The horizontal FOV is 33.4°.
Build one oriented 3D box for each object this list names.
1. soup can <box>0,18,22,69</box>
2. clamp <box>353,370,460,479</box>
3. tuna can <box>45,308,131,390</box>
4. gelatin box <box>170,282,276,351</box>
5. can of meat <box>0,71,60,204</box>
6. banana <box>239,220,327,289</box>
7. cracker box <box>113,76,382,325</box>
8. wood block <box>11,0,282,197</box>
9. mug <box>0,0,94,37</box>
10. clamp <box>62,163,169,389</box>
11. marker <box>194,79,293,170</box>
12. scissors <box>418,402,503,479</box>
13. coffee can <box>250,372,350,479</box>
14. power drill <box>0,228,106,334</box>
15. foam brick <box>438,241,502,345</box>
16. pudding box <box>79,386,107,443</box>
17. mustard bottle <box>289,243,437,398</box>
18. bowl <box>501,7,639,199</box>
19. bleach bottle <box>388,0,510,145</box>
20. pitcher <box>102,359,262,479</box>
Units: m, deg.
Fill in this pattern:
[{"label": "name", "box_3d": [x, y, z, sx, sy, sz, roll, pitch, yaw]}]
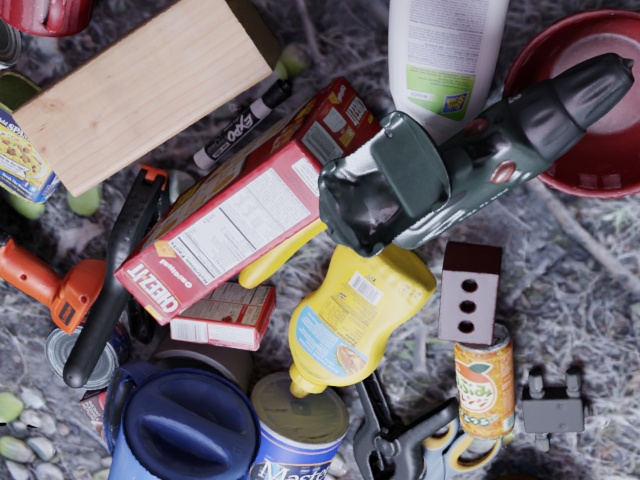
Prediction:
[{"label": "soup can", "box_3d": [-0.332, -0.175, 0.969, 0.102, 0.068, 0.068, -15, 114, 20]}, {"label": "clamp", "box_3d": [0.082, 0.199, 1.076, 0.120, 0.039, 0.171, 22, 128, 34]}, {"label": "tuna can", "box_3d": [-0.245, 0.115, 1.126, 0.086, 0.033, 0.086, 6, 121, 11]}, {"label": "gelatin box", "box_3d": [-0.093, 0.072, 1.041, 0.089, 0.073, 0.030, 6, 121, 9]}, {"label": "can of meat", "box_3d": [-0.279, -0.094, 1.007, 0.102, 0.057, 0.084, 36, 122, -7]}, {"label": "banana", "box_3d": [-0.002, -0.015, 0.977, 0.198, 0.069, 0.037, -23, 137, 35]}, {"label": "cracker box", "box_3d": [-0.057, -0.034, 0.921, 0.214, 0.164, 0.072, -34, 103, 27]}, {"label": "wood block", "box_3d": [-0.144, -0.135, 0.908, 0.206, 0.091, 0.090, -30, 107, 14]}, {"label": "mug", "box_3d": [-0.226, -0.218, 0.896, 0.093, 0.117, 0.082, -1, 130, -24]}, {"label": "clamp", "box_3d": [-0.179, 0.030, 1.027, 0.036, 0.164, 0.210, 19, 98, 10]}, {"label": "marker", "box_3d": [-0.069, -0.105, 0.969, 0.121, 0.020, 0.020, -38, 104, 28]}, {"label": "scissors", "box_3d": [0.105, 0.239, 1.117, 0.096, 0.016, 0.202, 41, 120, -8]}, {"label": "coffee can", "box_3d": [-0.040, 0.221, 1.092, 0.103, 0.102, 0.140, 22, 121, 2]}, {"label": "power drill", "box_3d": [-0.296, 0.005, 1.035, 0.187, 0.057, 0.185, 34, 149, -5]}, {"label": "foam brick", "box_3d": [0.138, 0.049, 0.983, 0.053, 0.051, 0.078, 5, 119, 11]}, {"label": "pudding box", "box_3d": [-0.192, 0.196, 1.154, 0.090, 0.039, 0.113, -23, 111, 23]}, {"label": "mustard bottle", "box_3d": [0.024, 0.082, 1.018, 0.096, 0.058, 0.192, 40, 119, 11]}, {"label": "bowl", "box_3d": [0.230, -0.117, 0.867, 0.162, 0.055, 0.162, 6, 120, 11]}, {"label": "bleach bottle", "box_3d": [0.095, -0.156, 0.877, 0.102, 0.068, 0.251, 13, 123, 8]}, {"label": "pitcher", "box_3d": [-0.160, 0.239, 1.070, 0.145, 0.149, 0.243, 14, 135, -13]}]
